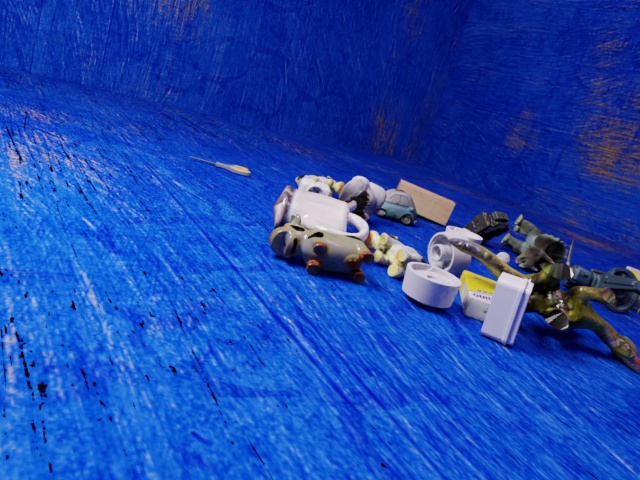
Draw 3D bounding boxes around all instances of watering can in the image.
[{"bbox_3d":[0.004,-0.062,1.225,0.224,0.103,0.352,16,16,-3],"label":"watering can"}]

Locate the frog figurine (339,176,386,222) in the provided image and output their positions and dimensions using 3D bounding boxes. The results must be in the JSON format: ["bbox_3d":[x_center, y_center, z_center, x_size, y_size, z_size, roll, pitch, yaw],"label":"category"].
[{"bbox_3d":[0.126,-0.124,1.503,0.122,0.135,0.162,-7,24,27],"label":"frog figurine"}]

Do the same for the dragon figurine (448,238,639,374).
[{"bbox_3d":[0.461,0.127,1.061,0.415,0.122,0.239,36,-5,34],"label":"dragon figurine"}]
